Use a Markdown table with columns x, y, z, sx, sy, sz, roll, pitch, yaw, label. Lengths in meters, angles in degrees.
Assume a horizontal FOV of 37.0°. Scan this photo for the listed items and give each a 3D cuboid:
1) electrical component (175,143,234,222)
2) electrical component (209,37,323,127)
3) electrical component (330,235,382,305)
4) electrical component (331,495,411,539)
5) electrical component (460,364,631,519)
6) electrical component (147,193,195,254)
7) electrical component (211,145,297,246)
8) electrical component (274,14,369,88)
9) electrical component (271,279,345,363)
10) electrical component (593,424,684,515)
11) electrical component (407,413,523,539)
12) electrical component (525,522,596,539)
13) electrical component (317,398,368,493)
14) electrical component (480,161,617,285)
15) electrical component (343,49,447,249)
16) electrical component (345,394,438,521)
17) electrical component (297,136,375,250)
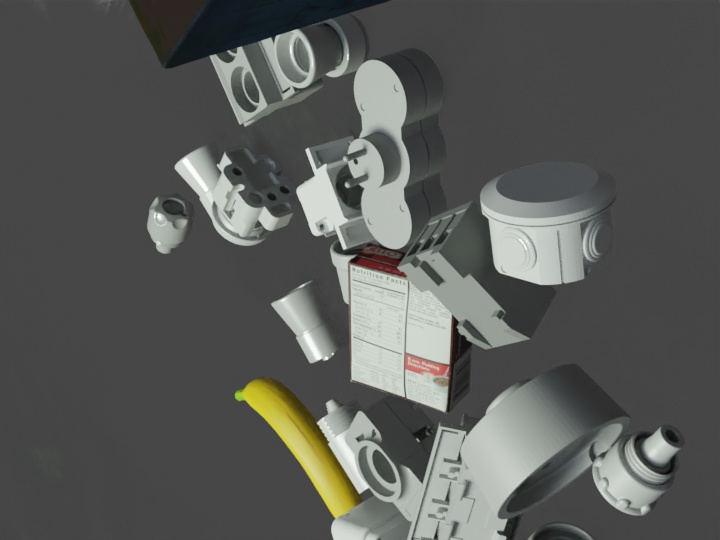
| x | y | z | sx | sy | sz | roll | pitch | yaw | label |
| --- | --- | --- | --- | --- | --- | --- | --- | --- | --- |
| -0.131 | -0.076 | 0.964 | 0.065 | 0.044 | 0.044 | 59 | 144 | 1 | electrical component |
| -0.081 | -0.182 | 0.820 | 0.079 | 0.063 | 0.121 | -21 | 93 | 54 | electrical component |
| 0.000 | 0.000 | 0.846 | 0.040 | 0.040 | 0.046 | 20 | 130 | 44 | electrical component |
| 0.032 | 0.253 | 0.919 | 0.057 | 0.078 | 0.113 | 5 | 114 | 53 | electrical component |
| 0.116 | 0.107 | 0.708 | 0.060 | 0.108 | 0.108 | 53 | 143 | 26 | electrical component |
| -0.187 | -0.042 | 1.051 | 0.043 | 0.043 | 0.062 | 49 | 143 | 21 | electrical component |
| -0.093 | -0.058 | 0.913 | 0.078 | 0.058 | 0.057 | 52 | 140 | 18 | electrical component |
| -0.027 | -0.159 | 0.772 | 0.045 | 0.055 | 0.045 | 29 | 131 | 39 | electrical component |
| -0.042 | 0.046 | 0.924 | 0.044 | 0.044 | 0.065 | -25 | 95 | 54 | electrical component |
| 0.182 | 0.123 | 0.685 | 0.048 | 0.048 | 0.062 | 49 | 135 | 21 | electrical component |
| 0.085 | 0.177 | 0.800 | 0.079 | 0.063 | 0.121 | 11 | 122 | 0 | electrical component |
| 0.144 | 0.220 | 0.778 | 0.078 | 0.058 | 0.057 | 37 | 138 | 33 | electrical component |
| -0.004 | 0.147 | 0.932 | 0.081 | 0.043 | 0.043 | 57 | 143 | 11 | electrical component |
| 0.115 | -0.030 | 0.650 | 0.080 | 0.080 | 0.051 | 19 | 129 | 45 | electrical component |
| 0.017 | -0.078 | 0.748 | 0.052 | 0.074 | 0.138 | 23 | 127 | 43 | electrical component |
| 0.034 | 0.151 | 0.876 | 0.089 | 0.056 | 0.050 | 49 | 141 | 21 | electrical component |
| -0.015 | -0.056 | 0.825 | 0.064 | 0.042 | 0.081 | -23 | 87 | 58 | electrical component |
